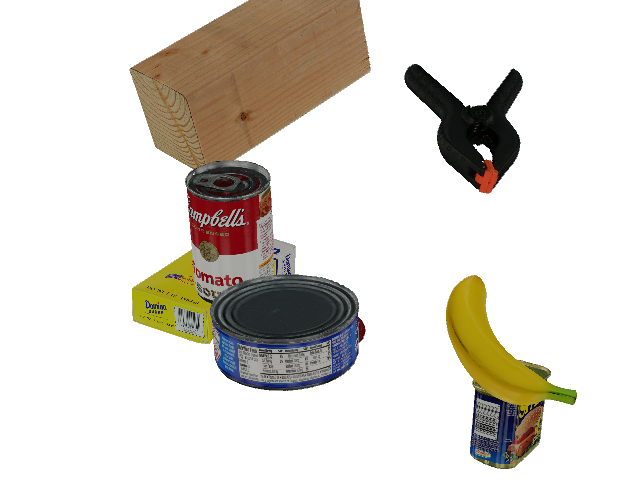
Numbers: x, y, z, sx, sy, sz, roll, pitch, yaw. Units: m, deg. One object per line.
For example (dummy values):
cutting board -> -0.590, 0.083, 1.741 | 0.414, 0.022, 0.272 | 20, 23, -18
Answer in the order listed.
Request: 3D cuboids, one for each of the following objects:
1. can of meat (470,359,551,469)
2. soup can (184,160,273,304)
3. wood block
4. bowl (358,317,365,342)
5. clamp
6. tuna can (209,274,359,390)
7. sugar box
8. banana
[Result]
can of meat -> 0.198, 0.182, 1.122 | 0.058, 0.084, 0.101 | 12, 17, 31
soup can -> -0.073, -0.006, 0.872 | 0.068, 0.102, 0.068 | -1, 30, 0
wood block -> -0.061, -0.160, 1.002 | 0.205, 0.091, 0.090 | -36, 45, -26
bowl -> -0.027, 0.125, 1.336 | 0.162, 0.055, 0.162 | 6, 22, -2
clamp -> 0.139, -0.117, 1.037 | 0.120, 0.039, 0.171 | 4, 44, 4
tuna can -> -0.020, 0.052, 0.617 | 0.086, 0.034, 0.086 | -2, 23, 1
sugar box -> -0.108, 0.042, 1.119 | 0.093, 0.048, 0.176 | 15, 31, 24
banana -> 0.148, 0.089, 0.943 | 0.069, 0.037, 0.198 | 5, 28, -23
